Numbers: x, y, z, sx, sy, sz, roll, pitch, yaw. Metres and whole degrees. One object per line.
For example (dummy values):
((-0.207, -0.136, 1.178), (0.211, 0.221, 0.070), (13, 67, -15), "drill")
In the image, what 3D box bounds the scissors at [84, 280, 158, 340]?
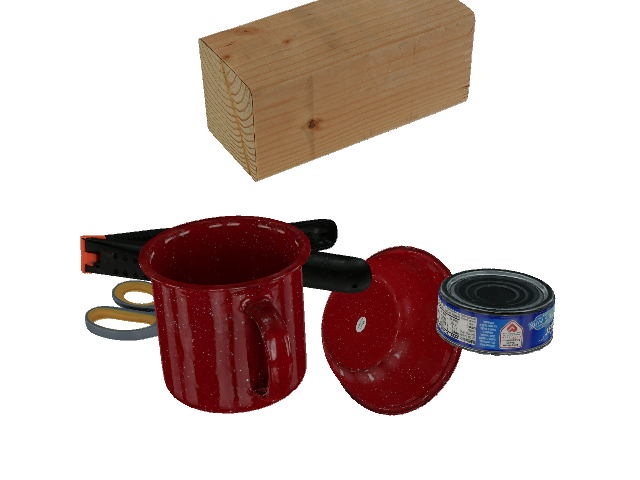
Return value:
((-0.124, 0.072, 1.035), (0.201, 0.016, 0.096), (3, 32, -4), "scissors")

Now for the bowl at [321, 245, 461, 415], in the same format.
((0.053, 0.080, 0.994), (0.162, 0.162, 0.055), (0, -11, 43), "bowl")

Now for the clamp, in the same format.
((-0.068, 0.011, 0.784), (0.209, 0.036, 0.165), (-2, 11, -15), "clamp")

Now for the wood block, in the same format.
((0.015, -0.138, 0.874), (0.205, 0.091, 0.090), (-23, 47, -22), "wood block")

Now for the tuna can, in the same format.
((0.128, 0.051, 0.782), (0.086, 0.034, 0.086), (0, 20, 0), "tuna can")

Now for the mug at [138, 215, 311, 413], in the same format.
((-0.044, 0.045, 0.580), (0.093, 0.081, 0.117), (-15, 27, -25), "mug")
